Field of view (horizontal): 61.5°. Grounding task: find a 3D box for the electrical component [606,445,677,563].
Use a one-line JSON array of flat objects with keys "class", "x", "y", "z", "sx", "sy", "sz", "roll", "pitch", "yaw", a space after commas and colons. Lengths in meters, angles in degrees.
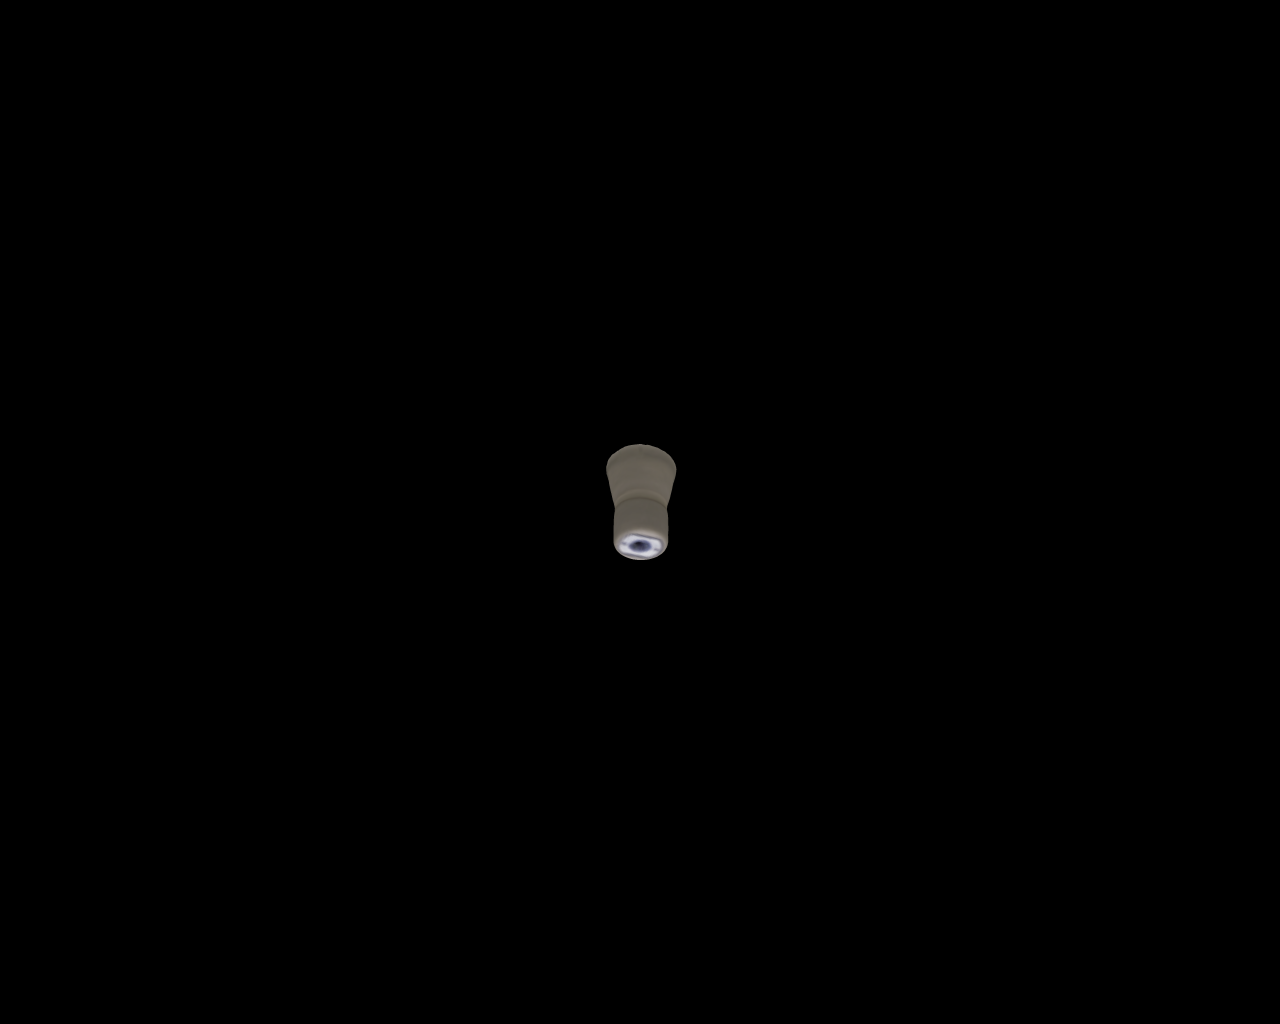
[{"class": "electrical component", "x": 0.001, "y": -0.003, "z": 0.650, "sx": 0.044, "sy": 0.065, "sz": 0.044, "roll": 0, "pitch": -38, "yaw": 0}]
